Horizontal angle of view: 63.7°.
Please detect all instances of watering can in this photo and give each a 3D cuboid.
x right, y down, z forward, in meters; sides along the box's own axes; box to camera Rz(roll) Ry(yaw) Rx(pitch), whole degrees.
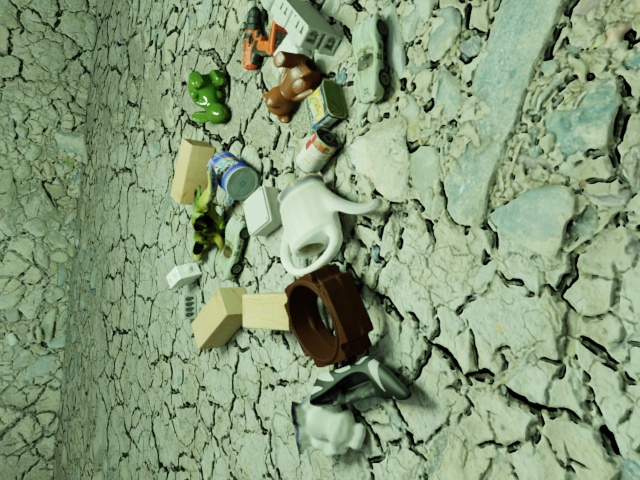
[{"bbox_3d":[0.004,-0.060,1.191,0.342,0.104,0.229,-42,55,37],"label":"watering can"}]

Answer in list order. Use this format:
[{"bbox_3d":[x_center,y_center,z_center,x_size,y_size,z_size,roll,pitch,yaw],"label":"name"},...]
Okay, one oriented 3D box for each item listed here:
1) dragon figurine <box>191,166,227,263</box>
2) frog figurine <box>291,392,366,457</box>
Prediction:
[{"bbox_3d":[-0.369,-0.086,1.617,0.247,0.122,0.402,48,135,48],"label":"dragon figurine"},{"bbox_3d":[0.026,0.408,1.145,0.159,0.121,0.139,-6,72,14],"label":"frog figurine"}]
